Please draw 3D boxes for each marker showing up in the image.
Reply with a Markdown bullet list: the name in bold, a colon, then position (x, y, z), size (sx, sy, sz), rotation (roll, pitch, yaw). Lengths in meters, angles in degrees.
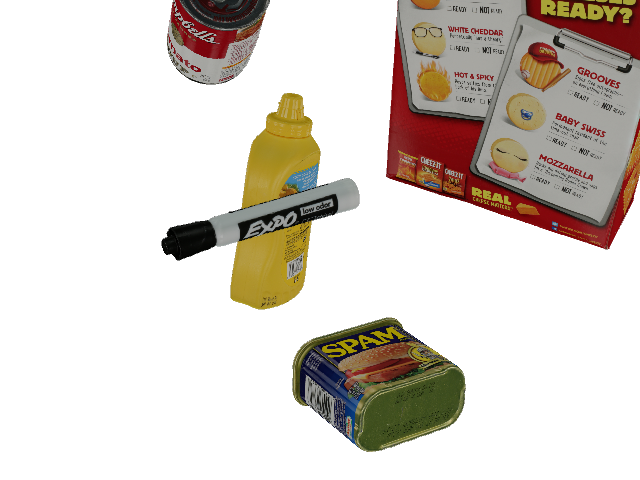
- **marker**: position (-0.033, -0.012, 0.607), size (0.120, 0.020, 0.020), rotation (-17, 7, -25)

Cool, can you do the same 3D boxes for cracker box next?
- **cracker box**: position (0.133, -0.115, 0.676), size (0.164, 0.214, 0.072), rotation (20, 44, 20)

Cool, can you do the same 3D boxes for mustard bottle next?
- **mustard bottle**: position (-0.037, -0.039, 0.970), size (0.058, 0.192, 0.096), rotation (18, 24, 22)

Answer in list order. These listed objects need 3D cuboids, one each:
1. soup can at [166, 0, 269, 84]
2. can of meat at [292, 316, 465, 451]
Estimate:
- **soup can**: position (-0.078, -0.166, 0.793), size (0.068, 0.068, 0.102), rotation (0, -15, -12)
- **can of meat**: position (0.044, 0.106, 0.786), size (0.101, 0.057, 0.084), rotation (-13, 27, -30)
